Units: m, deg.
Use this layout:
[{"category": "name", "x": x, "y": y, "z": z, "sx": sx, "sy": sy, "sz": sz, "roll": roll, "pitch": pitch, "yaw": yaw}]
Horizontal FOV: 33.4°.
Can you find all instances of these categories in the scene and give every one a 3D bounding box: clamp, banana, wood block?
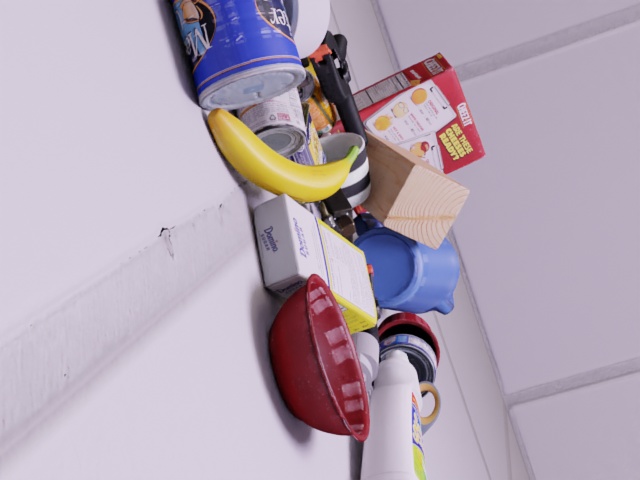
[{"category": "clamp", "x": 0.054, "y": 0.082, "z": 1.311, "sx": 0.120, "sy": 0.039, "sz": 0.171, "roll": -107, "pitch": -171, "yaw": -49}, {"category": "banana", "x": -0.037, "y": -0.076, "z": 1.056, "sx": 0.197, "sy": 0.037, "sz": 0.069, "roll": 11, "pitch": 74, "yaw": -45}, {"category": "wood block", "x": 0.102, "y": -0.073, "z": 1.432, "sx": 0.090, "sy": 0.090, "sz": 0.206, "roll": 24, "pitch": 10, "yaw": -25}, {"category": "clamp", "x": 0.022, "y": -0.203, "z": 1.370, "sx": 0.210, "sy": 0.036, "sz": 0.164, "roll": 3, "pitch": 73, "yaw": -79}]

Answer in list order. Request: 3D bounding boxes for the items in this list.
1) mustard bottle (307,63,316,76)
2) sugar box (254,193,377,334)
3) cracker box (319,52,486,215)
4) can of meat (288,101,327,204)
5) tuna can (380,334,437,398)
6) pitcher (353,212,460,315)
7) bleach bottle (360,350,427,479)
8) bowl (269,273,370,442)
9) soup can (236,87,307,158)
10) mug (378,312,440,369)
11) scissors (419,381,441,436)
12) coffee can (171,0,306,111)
[{"category": "mustard bottle", "x": -0.044, "y": -0.319, "z": 1.457, "sx": 0.096, "sy": 0.058, "sz": 0.191, "roll": 21, "pitch": 50, "yaw": -58}, {"category": "sugar box", "x": -0.003, "y": 0.029, "z": 1.094, "sx": 0.176, "sy": 0.048, "sz": 0.093, "roll": 33, "pitch": 39, "yaw": -53}, {"category": "cracker box", "x": 0.114, "y": -0.154, "z": 1.564, "sx": 0.164, "sy": 0.213, "sz": 0.072, "roll": 63, "pitch": 3, "yaw": -35}, {"category": "can of meat", "x": -0.027, "y": -0.098, "z": 1.209, "sx": 0.102, "sy": 0.057, "sz": 0.084, "roll": -85, "pitch": 157, "yaw": -61}, {"category": "tuna can", "x": 0.107, "y": 0.166, "z": 1.372, "sx": 0.033, "sy": 0.086, "sz": 0.086, "roll": -66, "pitch": 137, "yaw": -71}, {"category": "pitcher", "x": 0.107, "y": 0.033, "z": 1.511, "sx": 0.242, "sy": 0.149, "sz": 0.145, "roll": 10, "pitch": 85, "yaw": -74}, {"category": "bleach bottle", "x": 0.084, "y": 0.212, "z": 1.202, "sx": 0.250, "sy": 0.068, "sz": 0.102, "roll": -85, "pitch": 158, "yaw": -54}, {"category": "bowl", "x": -0.006, "y": 0.115, "z": 0.988, "sx": 0.162, "sy": 0.055, "sz": 0.162, "roll": -18, "pitch": 90, "yaw": -79}, {"category": "soup can", "x": -0.055, "y": -0.142, "z": 1.112, "sx": 0.068, "sy": 0.068, "sz": 0.102, "roll": 50, "pitch": 25, "yaw": -62}, {"category": "mug", "x": 0.111, "y": 0.155, "z": 1.435, "sx": 0.081, "sy": 0.093, "sz": 0.117, "roll": -63, "pitch": 166, "yaw": -81}, {"category": "scissors", "x": 0.123, "y": 0.262, "z": 1.321, "sx": 0.016, "sy": 0.096, "sz": 0.202, "roll": 123, "pitch": -50, "yaw": -71}, {"category": "coffee can", "x": -0.081, "y": -0.204, "z": 0.994, "sx": 0.102, "sy": 0.103, "sz": 0.140, "roll": 11, "pitch": 62, "yaw": -77}]
